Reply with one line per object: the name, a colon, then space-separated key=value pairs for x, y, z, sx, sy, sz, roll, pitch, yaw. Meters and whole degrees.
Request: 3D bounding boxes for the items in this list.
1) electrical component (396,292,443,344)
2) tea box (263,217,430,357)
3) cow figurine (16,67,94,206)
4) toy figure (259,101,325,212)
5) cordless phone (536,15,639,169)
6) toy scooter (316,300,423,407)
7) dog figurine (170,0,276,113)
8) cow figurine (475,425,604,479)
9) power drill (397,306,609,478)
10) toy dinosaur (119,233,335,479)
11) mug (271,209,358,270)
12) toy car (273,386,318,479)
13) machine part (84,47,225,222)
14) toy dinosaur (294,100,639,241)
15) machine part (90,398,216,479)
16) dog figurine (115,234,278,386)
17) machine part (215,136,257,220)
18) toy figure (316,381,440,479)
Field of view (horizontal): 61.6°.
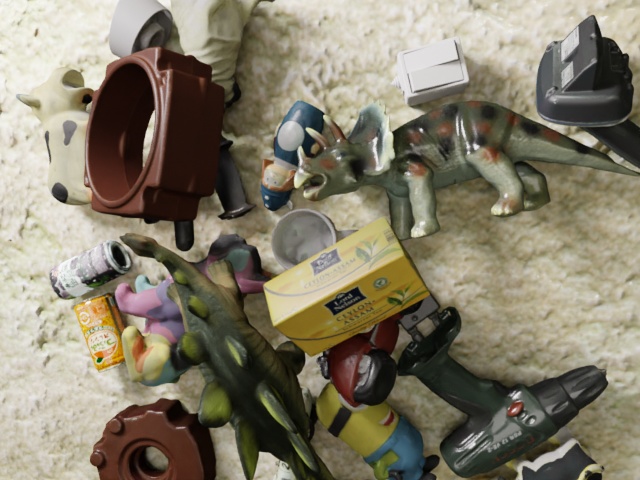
electrical component: x=0.127 y=0.093 z=0.734 sx=0.063 sy=0.021 sz=0.094 roll=-36 pitch=87 yaw=8
tea box: x=0.032 y=0.059 z=0.638 sx=0.170 sy=0.098 sz=0.068 roll=-30 pitch=47 yaw=12
cow figurine: x=-0.355 y=-0.146 z=0.768 sx=0.127 sy=0.085 sz=0.194 roll=0 pitch=96 yaw=7
toy figure: x=-0.045 y=-0.112 z=0.737 sx=0.064 sy=0.057 sz=0.154 roll=31 pitch=100 yaw=44
cordless phone: x=0.359 y=-0.167 z=0.657 sx=0.184 sy=0.146 sz=0.088 roll=32 pitch=140 yaw=-14
toy scooter: x=0.048 y=0.117 z=0.701 sx=0.135 sy=0.075 sz=0.184 roll=13 pitch=71 yaw=34
dog figurine: x=-0.169 y=-0.279 z=0.731 sx=0.172 sy=0.121 sz=0.190 roll=40 pitch=113 yaw=29
cow figurine: x=0.273 y=0.314 z=0.683 sx=0.167 sy=0.098 sz=0.068 roll=-35 pitch=94 yaw=8
power drill: x=0.219 y=0.182 z=0.693 sx=0.207 sy=0.086 sz=0.232 roll=43 pitch=101 yaw=-10
toy dinosaur: x=-0.069 y=0.177 z=0.616 sx=0.105 sy=0.199 sz=0.470 roll=-35 pitch=108 yaw=5
mug: x=-0.001 y=-0.002 z=0.707 sx=0.110 sy=0.107 sz=0.080 roll=-14 pitch=90 yaw=6
toy car: x=-0.039 y=0.303 z=0.738 sx=0.056 sy=0.073 sz=0.201 roll=7 pitch=93 yaw=4
machine part: x=-0.215 y=-0.126 z=0.672 sx=0.201 sy=0.087 sz=0.201 roll=6 pitch=91 yaw=43
toy dinosaur: x=0.170 y=-0.109 z=0.680 sx=0.405 sy=0.131 sz=0.192 roll=-15 pitch=91 yaw=2
machine part: x=-0.239 y=0.320 z=0.778 sx=0.179 sy=0.056 sz=0.179 roll=0 pitch=93 yaw=7
dog figurine: x=-0.155 y=0.094 z=0.735 sx=0.219 sy=0.108 sz=0.191 roll=-10 pitch=90 yaw=6
machine part: x=-0.141 y=-0.095 z=0.748 sx=0.084 sy=0.039 sz=0.138 roll=-20 pitch=96 yaw=41
toy figure: x=0.073 y=0.258 z=0.719 sx=0.089 sy=0.082 sz=0.180 roll=-44 pitch=88 yaw=6
